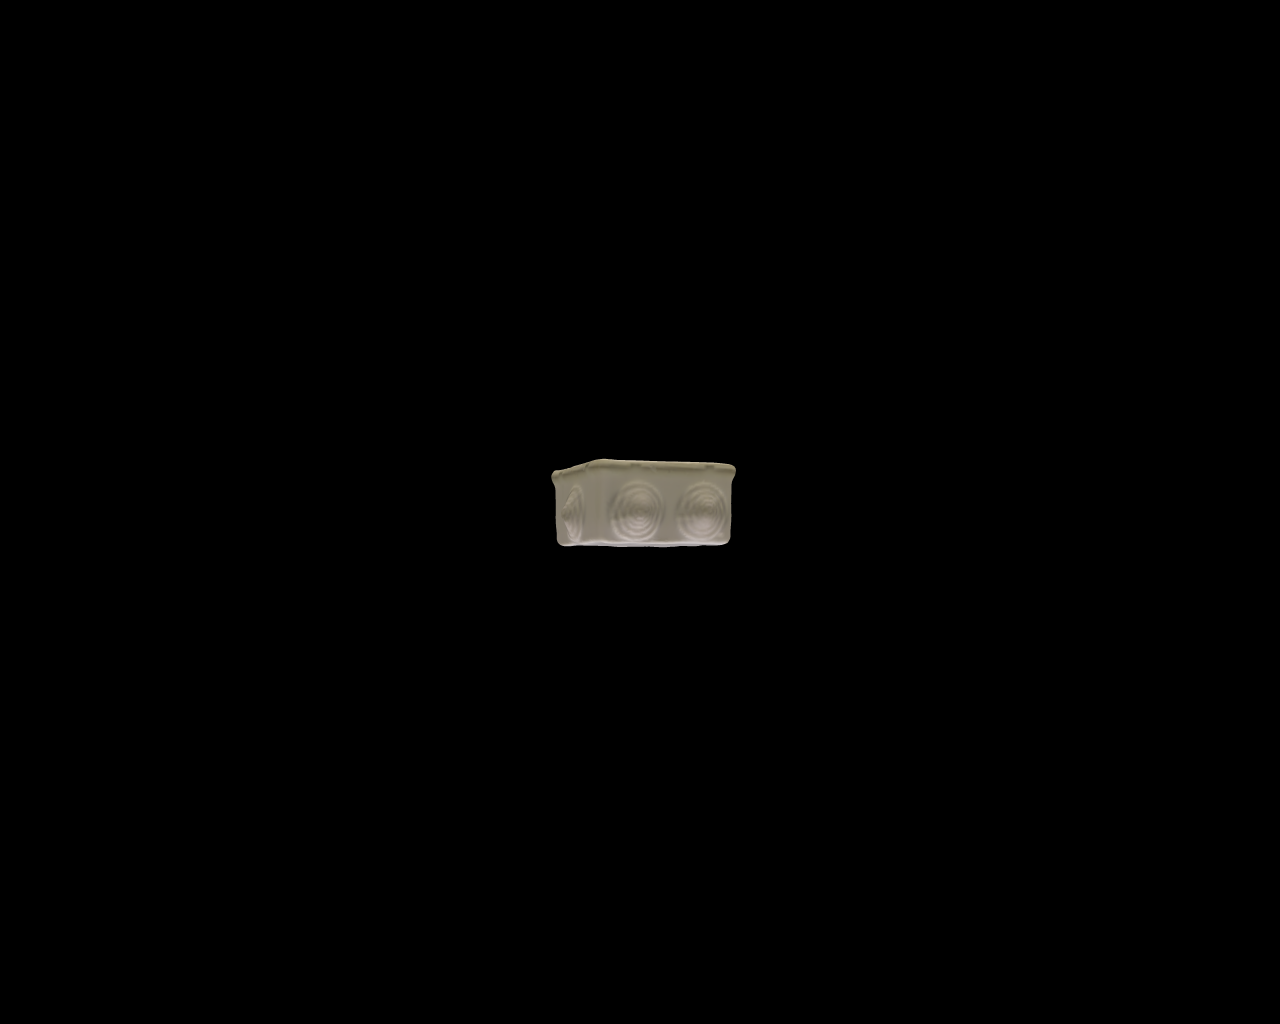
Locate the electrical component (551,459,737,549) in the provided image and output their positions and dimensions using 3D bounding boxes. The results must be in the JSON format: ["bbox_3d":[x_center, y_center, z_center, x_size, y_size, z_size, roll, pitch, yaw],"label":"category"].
[{"bbox_3d":[0.001,-0.003,0.650,0.100,0.048,0.099,1,-3,-23],"label":"electrical component"}]
